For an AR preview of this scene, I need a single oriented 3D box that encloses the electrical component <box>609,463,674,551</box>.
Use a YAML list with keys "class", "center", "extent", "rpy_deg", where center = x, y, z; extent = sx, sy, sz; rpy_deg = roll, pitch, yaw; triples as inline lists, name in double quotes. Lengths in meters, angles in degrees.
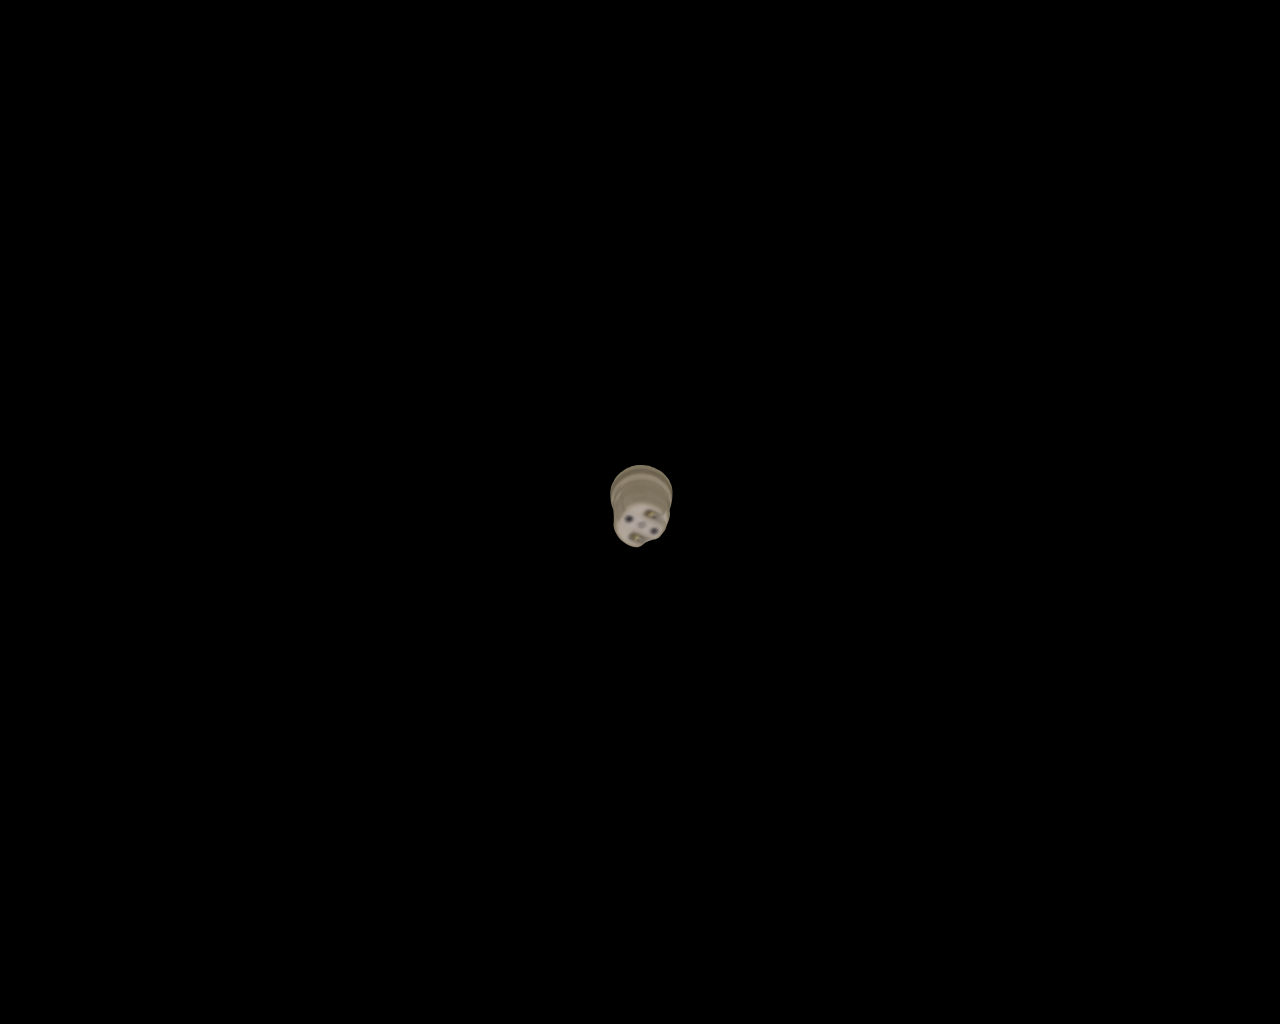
- class: "electrical component"
  center: [0.001, -0.003, 0.650]
  extent: [0.040, 0.040, 0.046]
  rpy_deg: [0, 27, 0]
